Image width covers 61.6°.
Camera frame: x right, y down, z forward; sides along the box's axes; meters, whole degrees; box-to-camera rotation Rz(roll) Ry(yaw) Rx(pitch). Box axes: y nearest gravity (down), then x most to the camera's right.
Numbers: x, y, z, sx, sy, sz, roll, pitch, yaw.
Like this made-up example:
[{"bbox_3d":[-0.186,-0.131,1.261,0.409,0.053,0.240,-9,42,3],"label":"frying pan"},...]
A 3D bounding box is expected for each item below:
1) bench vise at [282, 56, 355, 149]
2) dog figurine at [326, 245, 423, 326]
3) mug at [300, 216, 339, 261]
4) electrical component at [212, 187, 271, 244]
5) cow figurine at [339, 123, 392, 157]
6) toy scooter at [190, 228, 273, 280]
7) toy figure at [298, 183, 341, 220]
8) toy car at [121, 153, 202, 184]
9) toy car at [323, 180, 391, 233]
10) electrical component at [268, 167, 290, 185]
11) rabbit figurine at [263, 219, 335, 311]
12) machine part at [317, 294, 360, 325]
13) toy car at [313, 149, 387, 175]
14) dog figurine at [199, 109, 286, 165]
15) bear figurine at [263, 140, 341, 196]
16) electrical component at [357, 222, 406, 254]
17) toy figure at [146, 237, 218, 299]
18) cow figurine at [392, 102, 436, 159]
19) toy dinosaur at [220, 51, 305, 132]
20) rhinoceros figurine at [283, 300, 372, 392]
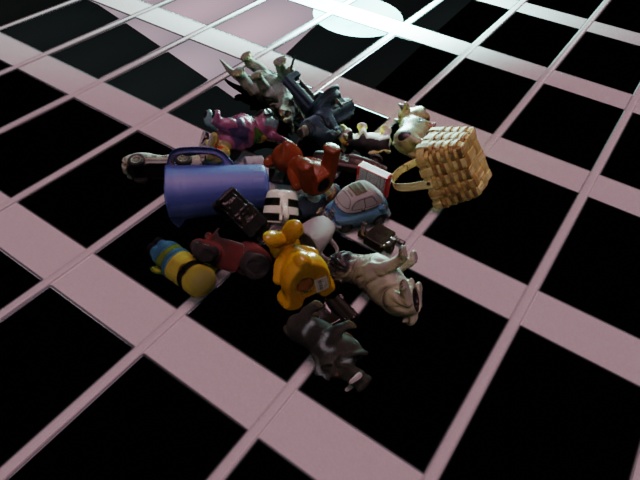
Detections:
[{"bbox_3d":[-0.023,-0.360,1.432,0.224,0.129,0.240,-39,87,-27],"label":"bench vise"},{"bbox_3d":[0.107,0.099,1.125,0.191,0.121,0.172,-12,65,25],"label":"dog figurine"},{"bbox_3d":[-0.002,-0.004,1.214,0.110,0.080,0.107,33,44,12],"label":"mug"},{"bbox_3d":[-0.171,-0.050,1.183,0.058,0.115,0.134,-46,101,-10],"label":"electrical component"},{"bbox_3d":[0.114,-0.270,1.485,0.167,0.068,0.098,7,52,5],"label":"cow figurine"},{"bbox_3d":[-0.194,0.023,1.165,0.184,0.075,0.135,17,13,-24],"label":"toy scooter"},{"bbox_3d":[-0.001,-0.102,1.324,0.154,0.058,0.064,-36,96,-33],"label":"toy figure"},{"bbox_3d":[-0.403,-0.187,1.373,0.202,0.073,0.056,-2,50,-5],"label":"toy car"},{"bbox_3d":[0.090,-0.091,1.284,0.162,0.102,0.109,-16,48,-20],"label":"toy car"},{"bbox_3d":[-0.094,-0.171,1.390,0.075,0.047,0.119,7,47,4],"label":"electrical component"},{"bbox_3d":[-0.064,0.037,1.111,0.122,0.162,0.173,-27,39,-5],"label":"rabbit figurine"},{"bbox_3d":[0.008,0.161,1.082,0.139,0.039,0.084,-23,56,-24],"label":"machine part"},{"bbox_3d":[0.078,-0.206,1.428,0.202,0.053,0.089,11,43,11],"label":"toy car"},{"bbox_3d":[-0.202,-0.268,1.442,0.219,0.191,0.109,9,3,-27],"label":"dog figurine"},{"bbox_3d":[-0.049,-0.195,1.291,0.120,0.131,0.196,-31,56,-22],"label":"bear figurine"},{"bbox_3d":[0.138,-0.007,1.243,0.102,0.045,0.078,36,56,28],"label":"electrical component"},{"bbox_3d":[-0.296,0.058,1.130,0.180,0.089,0.082,34,95,21],"label":"toy figure"},{"bbox_3d":[0.259,-0.315,1.524,0.127,0.085,0.195,22,50,10],"label":"cow figurine"},{"bbox_3d":[-0.154,-0.447,1.597,0.131,0.192,0.405,-40,41,-10],"label":"toy dinosaur"},{"bbox_3d":[0.020,0.199,0.992,0.190,0.073,0.112,38,60,11],"label":"rhinoceros figurine"}]
